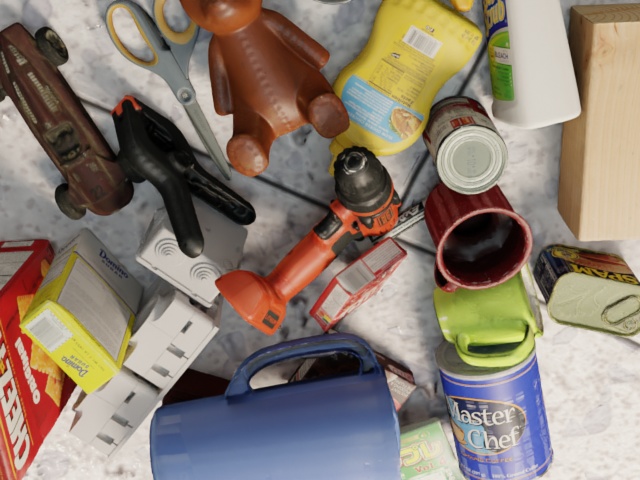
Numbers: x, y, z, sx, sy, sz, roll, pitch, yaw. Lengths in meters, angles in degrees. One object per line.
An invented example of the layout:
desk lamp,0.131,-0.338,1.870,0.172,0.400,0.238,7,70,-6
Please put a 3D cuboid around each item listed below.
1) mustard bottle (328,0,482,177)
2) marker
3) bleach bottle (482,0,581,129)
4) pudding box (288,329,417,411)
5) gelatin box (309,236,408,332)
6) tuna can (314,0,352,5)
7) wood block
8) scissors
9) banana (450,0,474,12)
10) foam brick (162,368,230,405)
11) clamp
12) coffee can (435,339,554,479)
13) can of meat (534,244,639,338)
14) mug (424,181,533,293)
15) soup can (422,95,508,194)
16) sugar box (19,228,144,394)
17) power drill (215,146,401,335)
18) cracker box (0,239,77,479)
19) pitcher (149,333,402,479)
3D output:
mustard bottle,0.063,-0.139,1.004,0.096,0.058,0.192,29,109,-8
marker,0.091,-0.022,1.074,0.121,0.020,0.020,-32,110,11
bleach bottle,0.175,-0.231,0.956,0.068,0.102,0.251,-15,106,-6
pudding box,0.032,0.156,1.136,0.113,0.039,0.090,30,109,-13
gelatin box,0.038,0.043,1.050,0.030,0.089,0.073,47,142,11
tuna can,0.012,-0.258,0.966,0.086,0.034,0.086,0,112,-1
wood block,0.282,-0.111,1.003,0.091,0.090,0.206,-2,112,-1
scissors,-0.119,-0.157,1.016,0.096,0.016,0.201,-38,109,14
banana,0.090,-0.297,0.942,0.069,0.037,0.197,-45,111,-12
foam brick,-0.127,0.175,1.135,0.078,0.051,0.053,18,109,-8
clamp,-0.131,-0.065,1.019,0.039,0.120,0.171,-35,82,25
coffee can,0.183,0.172,1.112,0.103,0.103,0.140,-12,112,4
can of meat,0.271,0.048,1.071,0.102,0.084,0.057,11,112,-6
mug,0.143,-0.003,1.032,0.093,0.081,0.117,14,120,-19
soup can,0.135,-0.090,1.001,0.068,0.102,0.068,0,112,-1
sugar box,-0.223,0.063,1.019,0.048,0.176,0.093,-36,108,10
power drill,-0.006,0.001,0.984,0.187,0.184,0.057,-41,72,-2
cracker box,-0.300,0.114,1.017,0.072,0.213,0.164,-5,112,7
pitcher,-0.043,0.193,1.057,0.243,0.149,0.145,-7,147,-1
